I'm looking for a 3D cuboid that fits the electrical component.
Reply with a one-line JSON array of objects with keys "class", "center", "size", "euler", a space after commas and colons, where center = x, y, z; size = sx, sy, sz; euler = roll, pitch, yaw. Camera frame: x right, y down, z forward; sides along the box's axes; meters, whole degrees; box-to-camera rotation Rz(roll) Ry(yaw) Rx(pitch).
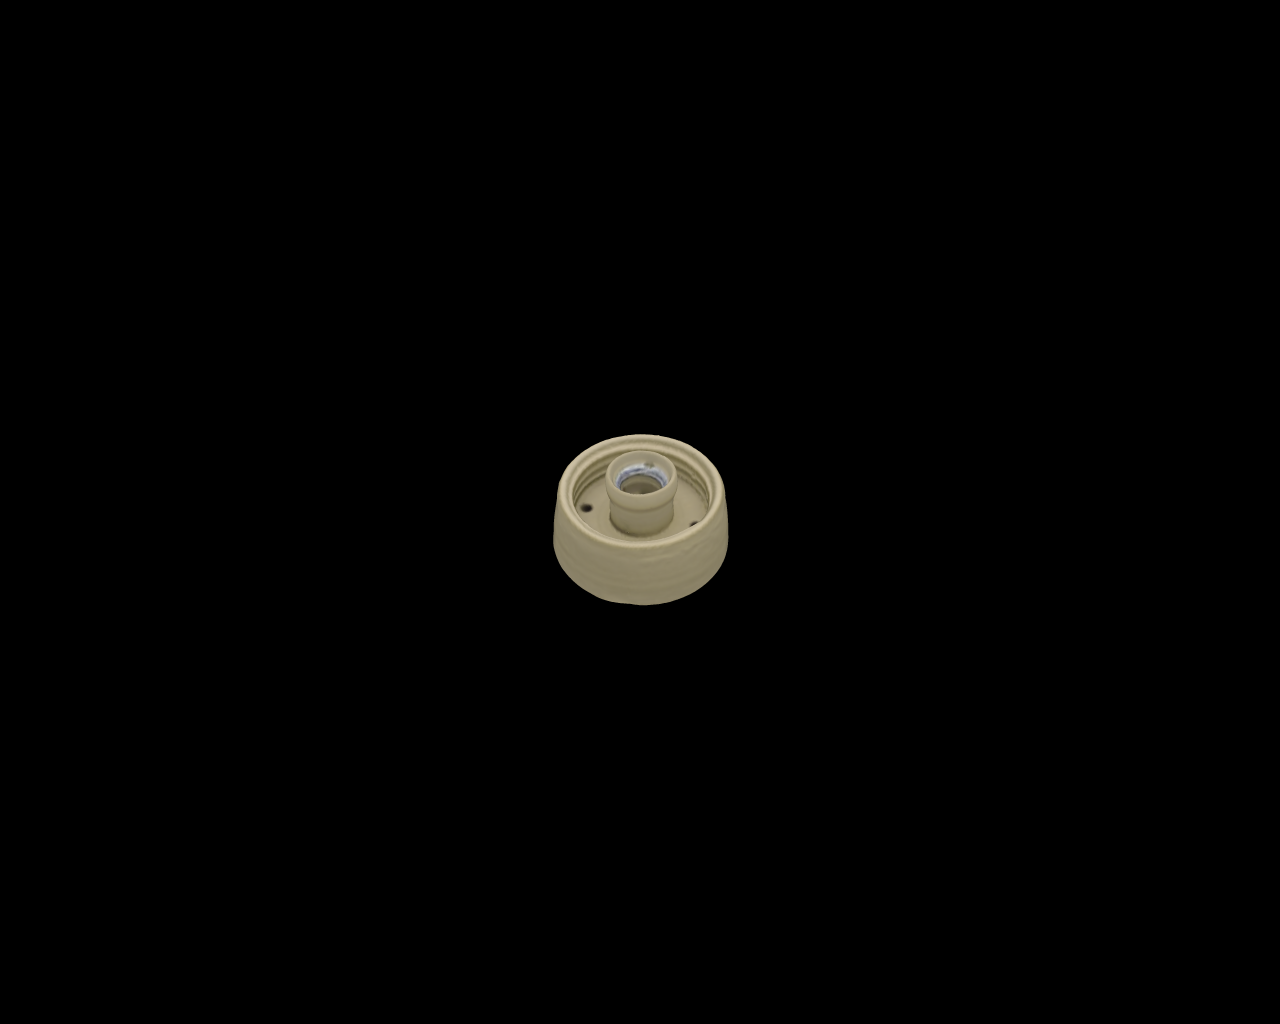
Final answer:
[{"class": "electrical component", "center": [0.001, -0.003, 0.650], "size": [0.108, 0.108, 0.060], "euler": [0, -45, 0]}]
